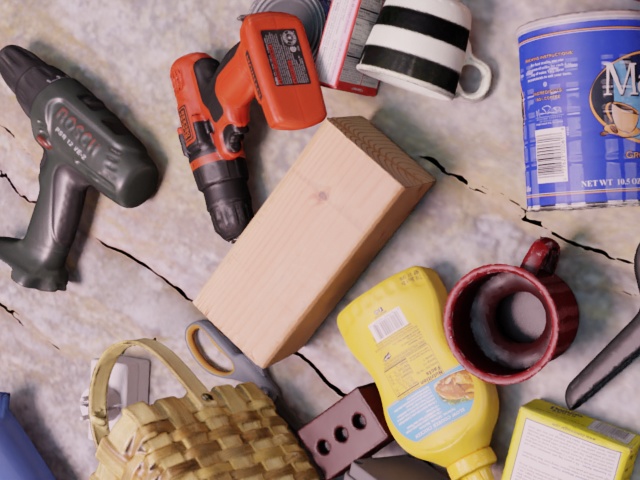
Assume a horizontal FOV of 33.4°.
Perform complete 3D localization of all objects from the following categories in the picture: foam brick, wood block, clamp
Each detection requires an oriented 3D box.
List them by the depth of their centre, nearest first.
[{"bbox_3d":[0.270,0.053,0.809,0.165,0.036,0.210,3,91,30],"label":"clamp"},{"bbox_3d":[-0.006,0.001,0.927,0.091,0.090,0.206,43,111,13],"label":"wood block"},{"bbox_3d":[0.030,0.167,0.940,0.078,0.051,0.053,-41,72,24],"label":"foam brick"}]

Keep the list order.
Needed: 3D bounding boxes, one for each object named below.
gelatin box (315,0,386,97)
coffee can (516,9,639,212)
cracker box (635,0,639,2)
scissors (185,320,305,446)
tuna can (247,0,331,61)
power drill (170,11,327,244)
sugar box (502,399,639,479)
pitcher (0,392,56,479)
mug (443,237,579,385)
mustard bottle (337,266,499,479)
[{"bbox_3d":[0.031,-0.172,0.916,0.030,0.073,0.089,21,102,28],"label":"gelatin box"},{"bbox_3d":[0.203,-0.094,0.804,0.103,0.102,0.140,-3,90,29],"label":"coffee can"},{"bbox_3d":[0.180,-0.229,0.749,0.164,0.213,0.072,26,103,26],"label":"cracker box"},{"bbox_3d":[-0.045,0.123,1.002,0.202,0.016,0.096,32,107,25],"label":"scissors"},{"bbox_3d":[-0.024,-0.189,0.970,0.086,0.033,0.086,1,92,29],"label":"tuna can"},{"bbox_3d":[-0.067,-0.103,0.943,0.188,0.057,0.184,-27,78,55],"label":"power drill"},{"bbox_3d":[0.188,0.227,0.857,0.093,0.048,0.176,19,104,28],"label":"sugar box"},{"bbox_3d":[-0.330,0.293,1.108,0.243,0.144,0.149,49,147,16],"label":"pitcher"},{"bbox_3d":[0.160,0.052,0.845,0.093,0.081,0.117,24,103,27],"label":"mug"},{"bbox_3d":[0.094,0.124,0.889,0.096,0.058,0.192,-34,69,20],"label":"mustard bottle"}]
